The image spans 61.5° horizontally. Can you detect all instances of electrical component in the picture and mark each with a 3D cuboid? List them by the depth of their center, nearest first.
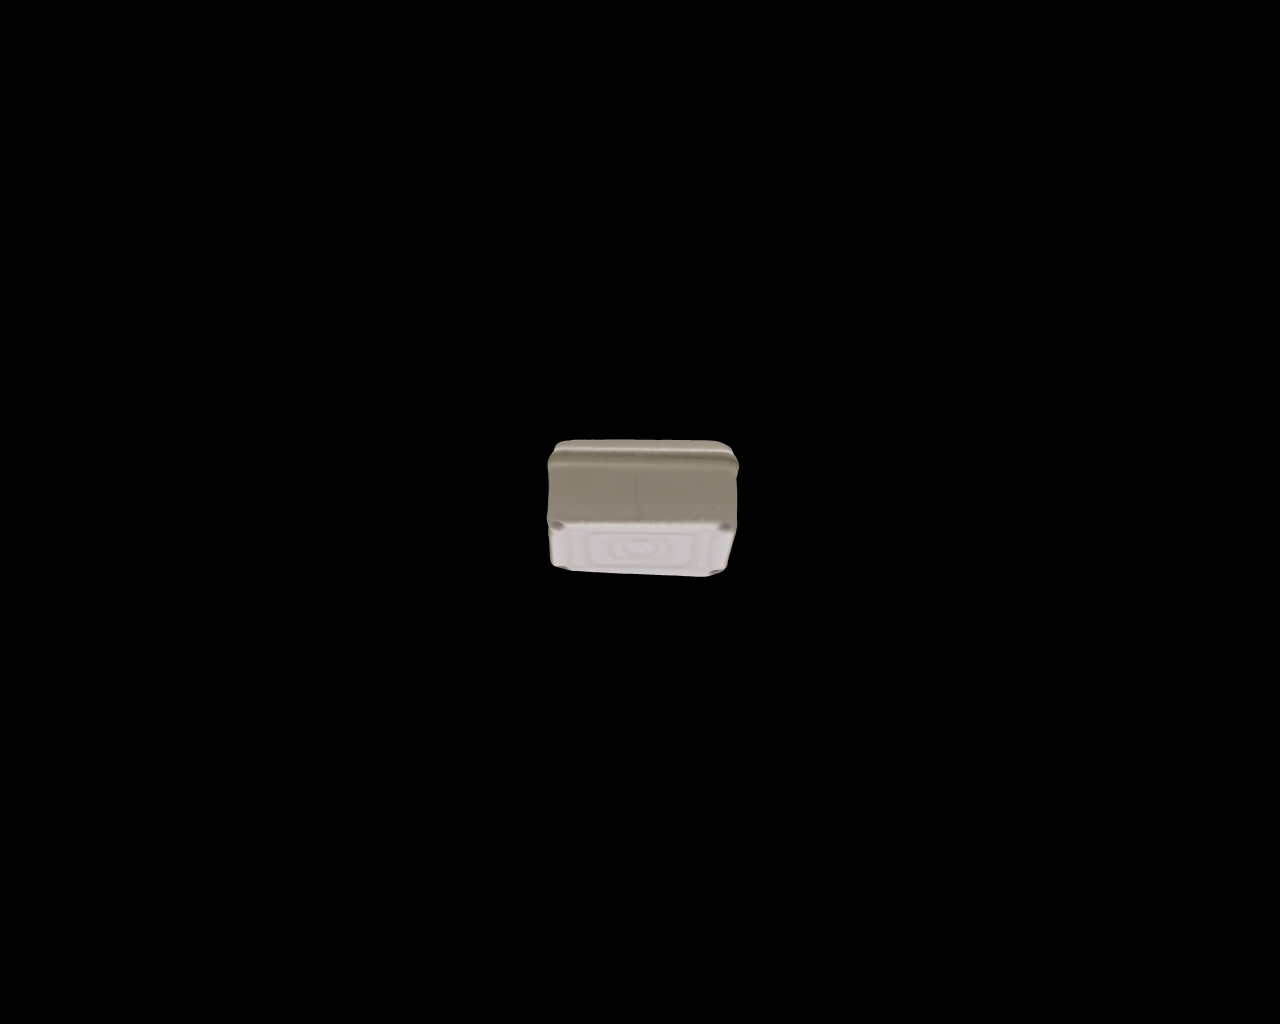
[{"bbox_3d":[0.001,-0.003,0.650,0.113,0.057,0.078,1,-28,-2],"label":"electrical component"}]
